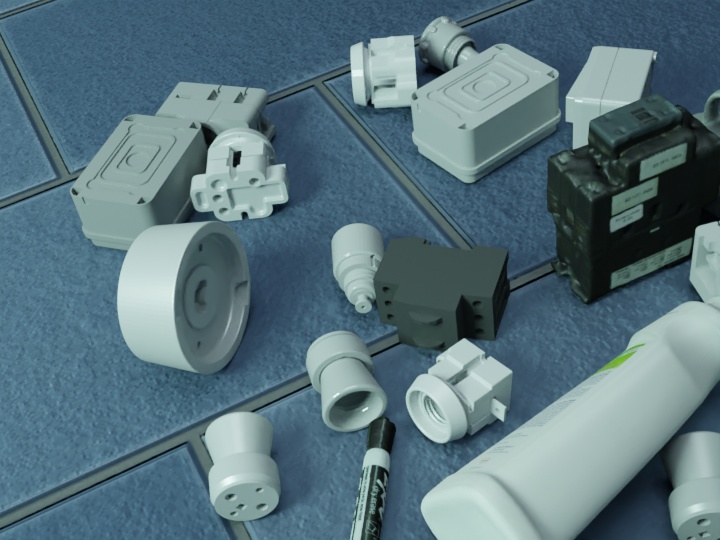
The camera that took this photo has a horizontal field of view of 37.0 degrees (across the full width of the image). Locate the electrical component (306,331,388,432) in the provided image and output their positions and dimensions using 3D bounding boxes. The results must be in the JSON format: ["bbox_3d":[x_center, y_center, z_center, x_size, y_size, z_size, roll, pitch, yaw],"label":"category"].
[{"bbox_3d":[-0.010,0.075,0.728,0.045,0.045,0.055,-16,44,-6],"label":"electrical component"}]

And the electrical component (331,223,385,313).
[{"bbox_3d":[0.000,0.000,0.806,0.040,0.040,0.078,-8,44,2],"label":"electrical component"}]

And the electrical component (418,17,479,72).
[{"bbox_3d":[0.088,-0.202,0.995,0.048,0.048,0.062,-38,57,-26],"label":"electrical component"}]

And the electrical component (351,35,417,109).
[{"bbox_3d":[0.022,-0.178,0.973,0.057,0.058,0.078,-3,45,3],"label":"electrical component"}]

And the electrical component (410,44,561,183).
[{"bbox_3d":[0.106,-0.133,0.910,0.113,0.057,0.078,-33,48,-22],"label":"electrical component"}]

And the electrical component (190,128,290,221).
[{"bbox_3d":[-0.099,-0.081,0.895,0.078,0.058,0.057,-6,47,4],"label":"electrical component"}]

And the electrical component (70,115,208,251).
[{"bbox_3d":[-0.179,-0.072,0.900,0.078,0.057,0.113,9,47,18],"label":"electrical component"}]

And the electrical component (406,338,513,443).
[{"bbox_3d":[0.064,0.082,0.707,0.055,0.048,0.066,-30,47,-30],"label":"electrical component"}]

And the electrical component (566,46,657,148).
[{"bbox_3d":[0.206,-0.133,0.889,0.061,0.061,0.096,10,47,19],"label":"electrical component"}]

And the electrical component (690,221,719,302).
[{"bbox_3d":[0.282,-0.004,0.747,0.089,0.055,0.050,-14,44,-4],"label":"electrical component"}]

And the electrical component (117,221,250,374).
[{"bbox_3d":[-0.130,0.018,0.767,0.060,0.108,0.108,3,45,22],"label":"electrical component"}]

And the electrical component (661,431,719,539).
[{"bbox_3d":[0.203,0.130,0.633,0.045,0.045,0.055,-3,45,8],"label":"electrical component"}]

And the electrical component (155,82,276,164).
[{"bbox_3d":[-0.129,-0.127,0.952,0.089,0.050,0.055,8,46,18],"label":"electrical component"}]

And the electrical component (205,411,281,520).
[{"bbox_3d":[-0.075,0.125,0.688,0.045,0.045,0.055,-12,44,-2],"label":"electrical component"}]
